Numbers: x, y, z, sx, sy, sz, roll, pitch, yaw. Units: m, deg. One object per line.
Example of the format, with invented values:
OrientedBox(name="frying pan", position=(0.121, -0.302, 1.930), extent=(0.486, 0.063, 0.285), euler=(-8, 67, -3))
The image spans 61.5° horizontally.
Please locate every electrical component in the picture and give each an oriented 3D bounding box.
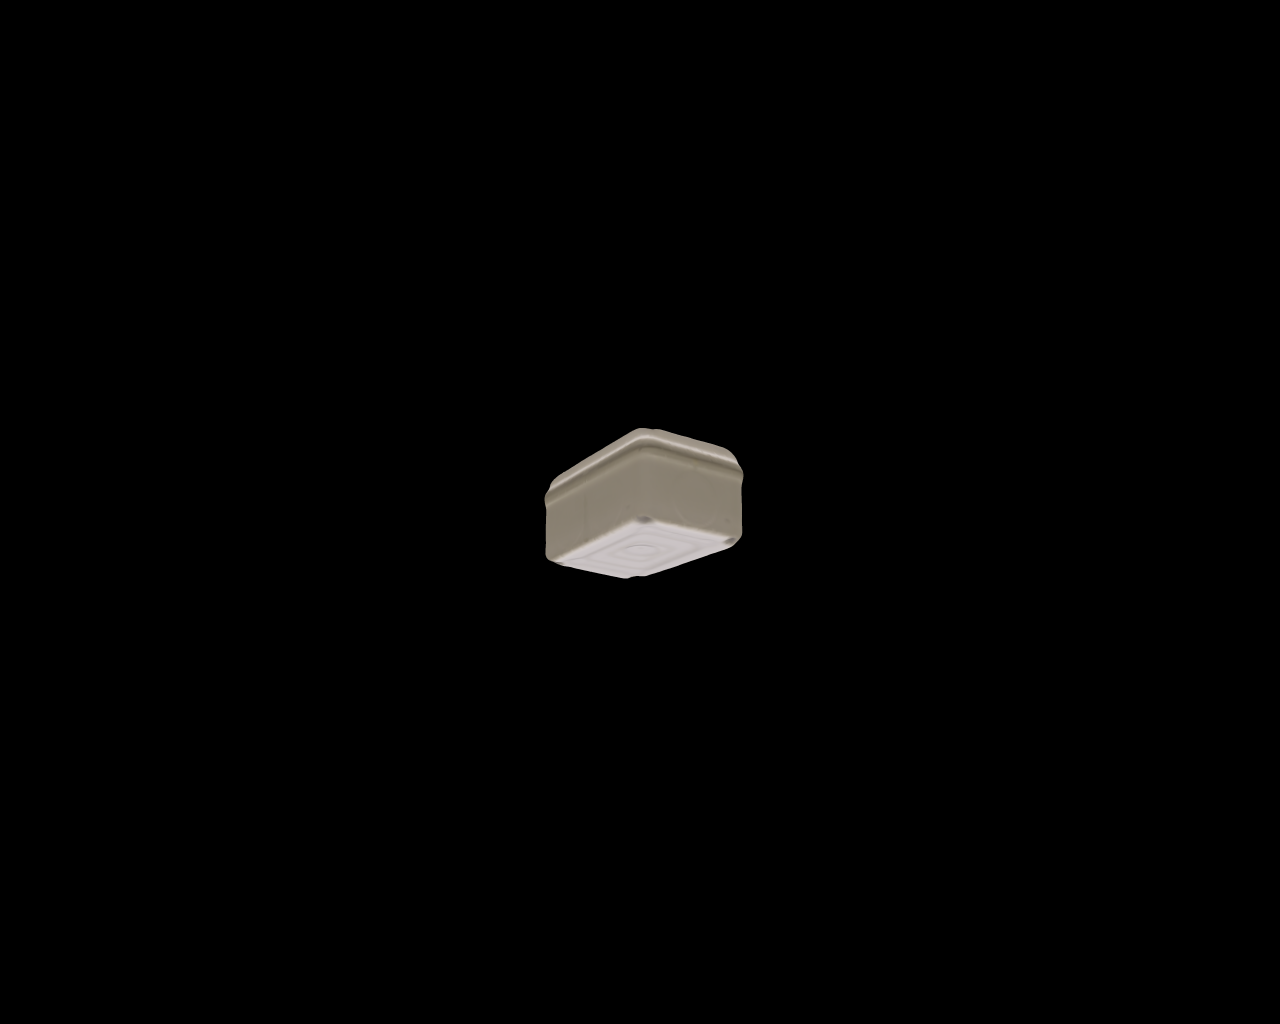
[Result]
OrientedBox(name="electrical component", position=(0.001, -0.003, 0.650), extent=(0.078, 0.057, 0.113), euler=(14, -24, -33))
